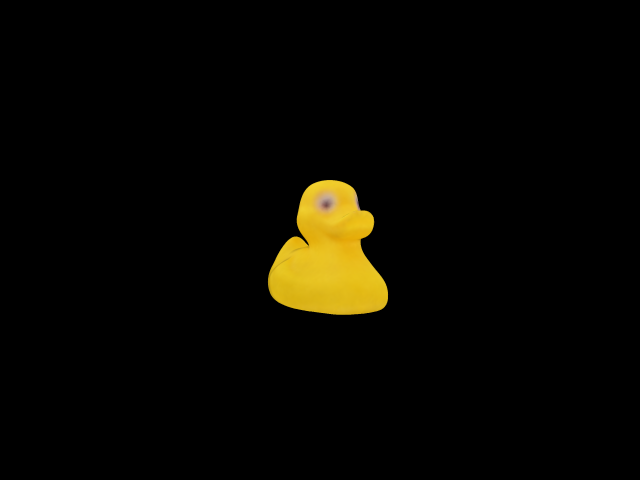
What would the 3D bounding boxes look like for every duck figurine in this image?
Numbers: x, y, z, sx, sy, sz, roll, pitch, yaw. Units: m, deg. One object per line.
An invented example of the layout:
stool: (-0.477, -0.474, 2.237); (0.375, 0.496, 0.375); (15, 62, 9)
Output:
duck figurine: (0.004, 0.001, 0.400); (0.078, 0.086, 0.104); (-3, 5, -31)
